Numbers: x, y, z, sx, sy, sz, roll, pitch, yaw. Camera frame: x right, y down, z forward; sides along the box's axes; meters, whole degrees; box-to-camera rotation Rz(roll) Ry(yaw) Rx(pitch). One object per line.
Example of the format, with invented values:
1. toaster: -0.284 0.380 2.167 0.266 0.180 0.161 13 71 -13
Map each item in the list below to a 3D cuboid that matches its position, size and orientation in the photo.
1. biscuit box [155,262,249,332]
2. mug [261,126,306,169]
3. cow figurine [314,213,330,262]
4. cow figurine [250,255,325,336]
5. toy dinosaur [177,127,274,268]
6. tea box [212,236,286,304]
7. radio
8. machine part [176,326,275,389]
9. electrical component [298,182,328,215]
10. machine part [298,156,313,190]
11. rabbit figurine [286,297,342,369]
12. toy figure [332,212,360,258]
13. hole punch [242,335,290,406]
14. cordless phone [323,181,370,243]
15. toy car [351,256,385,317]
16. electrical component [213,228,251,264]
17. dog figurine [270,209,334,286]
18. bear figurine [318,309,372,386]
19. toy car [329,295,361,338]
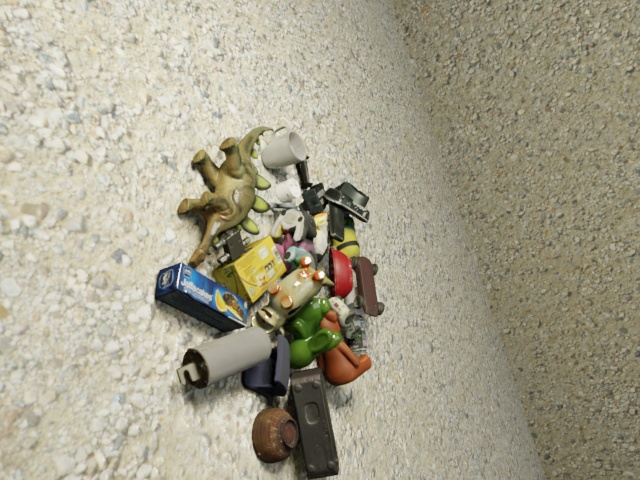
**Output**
1. biscuit box: -0.226 0.116 1.049 0.202 0.063 0.059 40 41 -46
2. mug: -0.105 -0.240 1.420 0.081 0.107 0.109 -9 79 -62
3. cow figurine: -0.001 -0.005 1.515 0.098 0.068 0.167 65 32 -25
4. cow figurine: -0.076 0.136 1.193 0.086 0.195 0.127 41 -20 20
5. toy dinosaur: -0.194 -0.128 1.212 0.198 0.105 0.471 54 42 -45
6. tea box: -0.154 0.069 1.198 0.098 0.068 0.169 66 30 -10
7. radio: -0.011 0.408 1.208 0.131 0.073 0.229 80 -2 -79
8. machine part: -0.176 0.223 1.038 0.243 0.079 0.079 -11 84 -51
9. electrical component: -0.019 -0.116 1.569 0.074 0.048 0.119 67 27 -10
10. machine part: -0.053 -0.215 1.574 0.084 0.039 0.139 18 58 -63
11. rabbit figurine: -0.029 0.222 1.277 0.121 0.159 0.170 27 67 -66
12. toy figure: 0.075 -0.013 1.633 0.082 0.089 0.180 29 52 -43
13. hole punch: -0.098 0.274 1.166 0.115 0.092 0.142 44 36 -48
14. cordless phone: 0.081 -0.061 1.545 0.146 0.089 0.184 31 45 -36
15. toy car: 0.129 0.133 1.535 0.089 0.053 0.202 21 45 -29
16. electrical component: -0.182 0.008 1.119 0.094 0.021 0.063 -39 133 -39
17. dog figurine: -0.039 0.046 1.370 0.219 0.109 0.191 46 57 -47
18. bear figurine: 0.036 0.268 1.383 0.132 0.120 0.195 -15 82 -66
19. toy car: 0.062 0.212 1.455 0.074 0.056 0.201 46 -12 28
